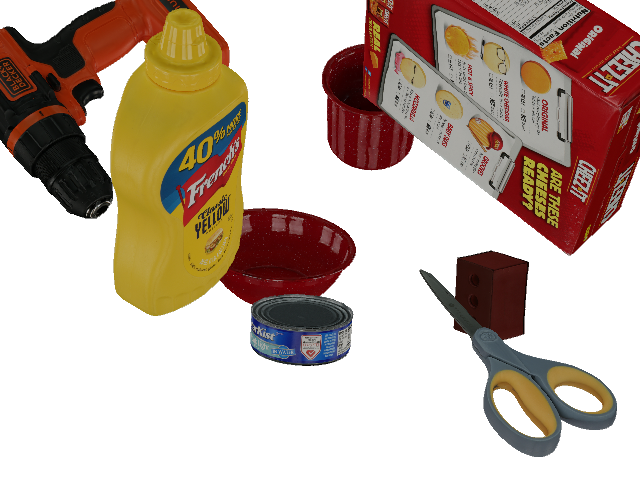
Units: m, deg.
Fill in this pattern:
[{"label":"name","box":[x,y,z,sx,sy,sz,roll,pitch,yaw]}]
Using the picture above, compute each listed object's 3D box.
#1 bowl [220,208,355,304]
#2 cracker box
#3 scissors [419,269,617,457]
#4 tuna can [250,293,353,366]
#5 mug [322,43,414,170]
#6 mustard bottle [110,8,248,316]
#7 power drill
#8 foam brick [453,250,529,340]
[{"label":"bowl","box":[-0.046,0.024,1.100,0.162,0.055,0.162,5,27,-3]},{"label":"cracker box","box":[0.127,-0.114,0.751,0.214,0.072,0.164,40,-24,24]},{"label":"scissors","box":[0.137,0.076,0.745,0.096,0.016,0.202,-1,32,-9]},{"label":"tuna can","box":[-0.016,0.074,0.892,0.086,0.034,0.086,3,16,-1]},{"label":"mug","box":[0.059,-0.121,0.978,0.117,0.093,0.081,-11,-37,-9]},{"label":"mustard bottle","box":[-0.080,-0.049,0.616,0.058,0.192,0.096,30,49,20]},{"label":"power drill","box":[-0.164,-0.121,0.818,0.187,0.184,0.057,-32,-15,-29]},{"label":"foam brick","box":[0.169,0.055,1.062,0.051,0.078,0.053,-12,19,-36]}]
